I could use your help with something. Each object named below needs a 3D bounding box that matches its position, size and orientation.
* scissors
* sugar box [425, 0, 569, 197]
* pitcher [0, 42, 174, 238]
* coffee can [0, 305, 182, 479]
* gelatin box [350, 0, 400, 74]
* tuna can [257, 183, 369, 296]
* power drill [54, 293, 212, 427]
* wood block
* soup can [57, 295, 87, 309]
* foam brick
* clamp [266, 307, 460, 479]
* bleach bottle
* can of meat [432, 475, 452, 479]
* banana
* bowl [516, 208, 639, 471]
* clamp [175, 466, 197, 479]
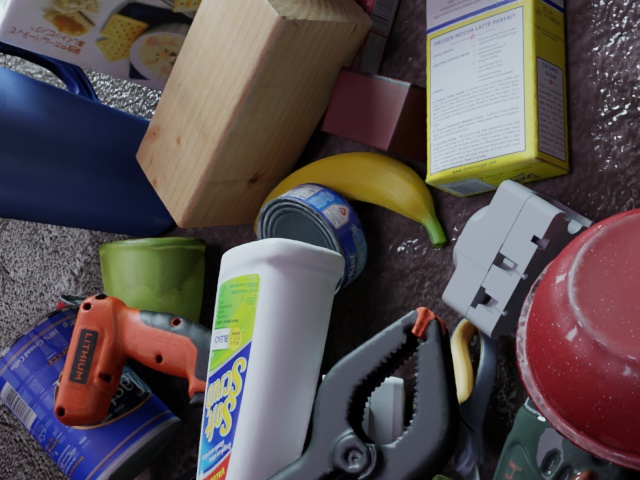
[{"bbox_3d":[0.083,0.138,0.665,0.096,0.016,0.201,-49,23,46],"label":"scissors"},{"bbox_3d":[0.118,-0.124,0.724,0.094,0.048,0.176,-11,69,44],"label":"sugar box"},{"bbox_3d":[-0.237,-0.084,0.942,0.145,0.242,0.149,44,112,43],"label":"pitcher"},{"bbox_3d":[-0.202,0.141,0.917,0.140,0.102,0.103,46,117,11],"label":"coffee can"},{"bbox_3d":[0.019,-0.161,0.847,0.073,0.030,0.089,20,95,47],"label":"gelatin box"},{"bbox_3d":[-0.005,0.001,0.803,0.086,0.033,0.086,25,131,32],"label":"tuna can"},{"bbox_3d":[-0.105,0.122,0.827,0.188,0.057,0.184,8,74,10],"label":"power drill"},{"bbox_3d":[-0.057,-0.114,0.836,0.090,0.090,0.206,55,132,30],"label":"wood block"},{"bbox_3d":[-0.225,0.109,1.013,0.069,0.068,0.102,18,94,47],"label":"soup can"},{"bbox_3d":[0.050,-0.091,0.782,0.078,0.052,0.051,24,98,48],"label":"foam brick"},{"bbox_3d":[0.017,0.137,0.657,0.165,0.036,0.210,15,80,26],"label":"clamp"},{"bbox_3d":[-0.044,0.130,0.735,0.103,0.068,0.251,-14,64,58],"label":"bleach bottle"},{"bbox_3d":[0.046,0.203,0.689,0.102,0.057,0.084,-13,50,27],"label":"can of meat"},{"bbox_3d":[0.016,-0.033,0.815,0.198,0.037,0.069,3,84,47],"label":"banana"},{"bbox_3d":[0.179,0.037,0.556,0.162,0.055,0.162,-11,51,14],"label":"bowl"},{"bbox_3d":[-0.130,0.231,0.870,0.172,0.039,0.120,-28,25,39],"label":"clamp"}]
